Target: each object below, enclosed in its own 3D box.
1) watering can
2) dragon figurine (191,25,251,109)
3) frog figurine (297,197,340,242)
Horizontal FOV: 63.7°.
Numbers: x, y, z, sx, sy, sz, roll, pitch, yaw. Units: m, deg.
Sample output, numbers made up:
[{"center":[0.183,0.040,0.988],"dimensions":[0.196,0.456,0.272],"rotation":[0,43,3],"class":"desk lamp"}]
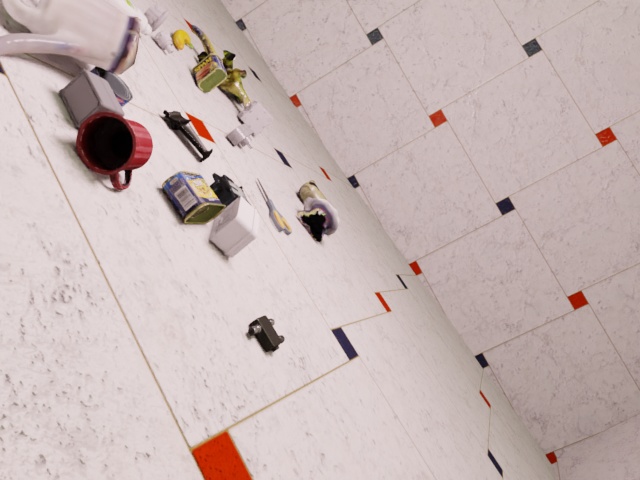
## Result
[{"center":[-0.423,-0.354,0.877],"dimensions":[0.223,0.102,0.356],"rotation":[22,38,-31],"class":"watering can"},{"center":[-0.338,-0.588,1.882],"dimensions":[0.416,0.122,0.239],"rotation":[58,-4,22],"class":"dragon figurine"},{"center":[0.005,-0.084,1.662],"dimensions":[0.137,0.121,0.162],"rotation":[34,25,0],"class":"frog figurine"}]
